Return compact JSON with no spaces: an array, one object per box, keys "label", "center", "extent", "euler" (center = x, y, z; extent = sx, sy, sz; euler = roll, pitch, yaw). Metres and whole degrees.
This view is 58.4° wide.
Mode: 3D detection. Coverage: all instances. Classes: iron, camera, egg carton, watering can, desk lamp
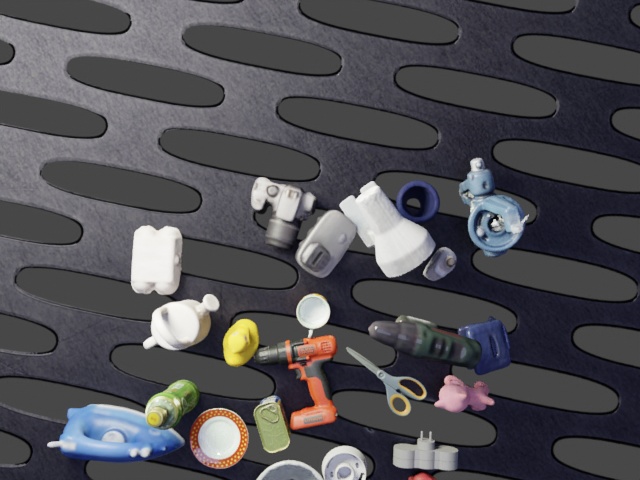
[{"label":"iron","center":[-0.425,0.425,1.199],"extent":[0.258,0.141,0.119],"euler":[6,86,1]},{"label":"camera","center":[-0.089,-0.054,1.245],"extent":[0.143,0.101,0.137],"euler":[17,87,2]},{"label":"egg carton","center":[-0.357,0.045,1.258],"extent":[0.107,0.069,0.150],"euler":[1,86,1]},{"label":"watering can","center":[-0.290,0.172,1.187],"extent":[0.101,0.194,0.173],"euler":[35,88,3]},{"label":"desk lamp","center":[0.132,-0.028,1.185],"extent":[0.118,0.213,0.203],"euler":[-36,86,-1]}]

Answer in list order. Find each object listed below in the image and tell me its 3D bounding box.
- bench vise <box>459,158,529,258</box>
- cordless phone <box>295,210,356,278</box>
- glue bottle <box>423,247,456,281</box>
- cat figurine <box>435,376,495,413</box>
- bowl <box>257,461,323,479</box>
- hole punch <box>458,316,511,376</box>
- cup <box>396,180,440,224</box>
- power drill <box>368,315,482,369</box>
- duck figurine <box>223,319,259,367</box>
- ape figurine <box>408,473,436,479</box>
[{"label":"bench vise","center":[0.348,-0.065,1.181],"extent":[0.121,0.219,0.207],"euler":[-34,86,-1]},{"label":"cordless phone","center":[0.011,0.004,1.198],"extent":[0.094,0.185,0.148],"euler":[32,87,3]},{"label":"glue bottle","center":[0.260,0.050,1.199],"extent":[0.037,0.173,0.078],"euler":[36,88,3]},{"label":"cat figurine","center":[0.303,0.332,1.208],"extent":[0.127,0.117,0.067],"euler":[9,87,1]},{"label":"bowl","center":[-0.062,0.546,1.221],"extent":[0.167,0.074,0.167],"euler":[0,86,1]},{"label":"hole punch","center":[0.358,0.226,1.228],"extent":[0.101,0.091,0.109],"euler":[-13,86,0]},{"label":"cup","center":[0.203,-0.065,1.246],"extent":[0.091,0.095,0.118],"euler":[23,87,2]},{"label":"power drill","center":[0.204,0.204,1.172],"extent":[0.229,0.208,0.076],"euler":[13,87,2]},{"label":"duck figurine","center":[-0.175,0.225,1.236],"extent":[0.077,0.086,0.105],"euler":[20,87,2]},{"label":"ape figurine","center":[0.227,0.540,1.209],"extent":[0.076,0.092,0.078],"euler":[9,87,2]}]
